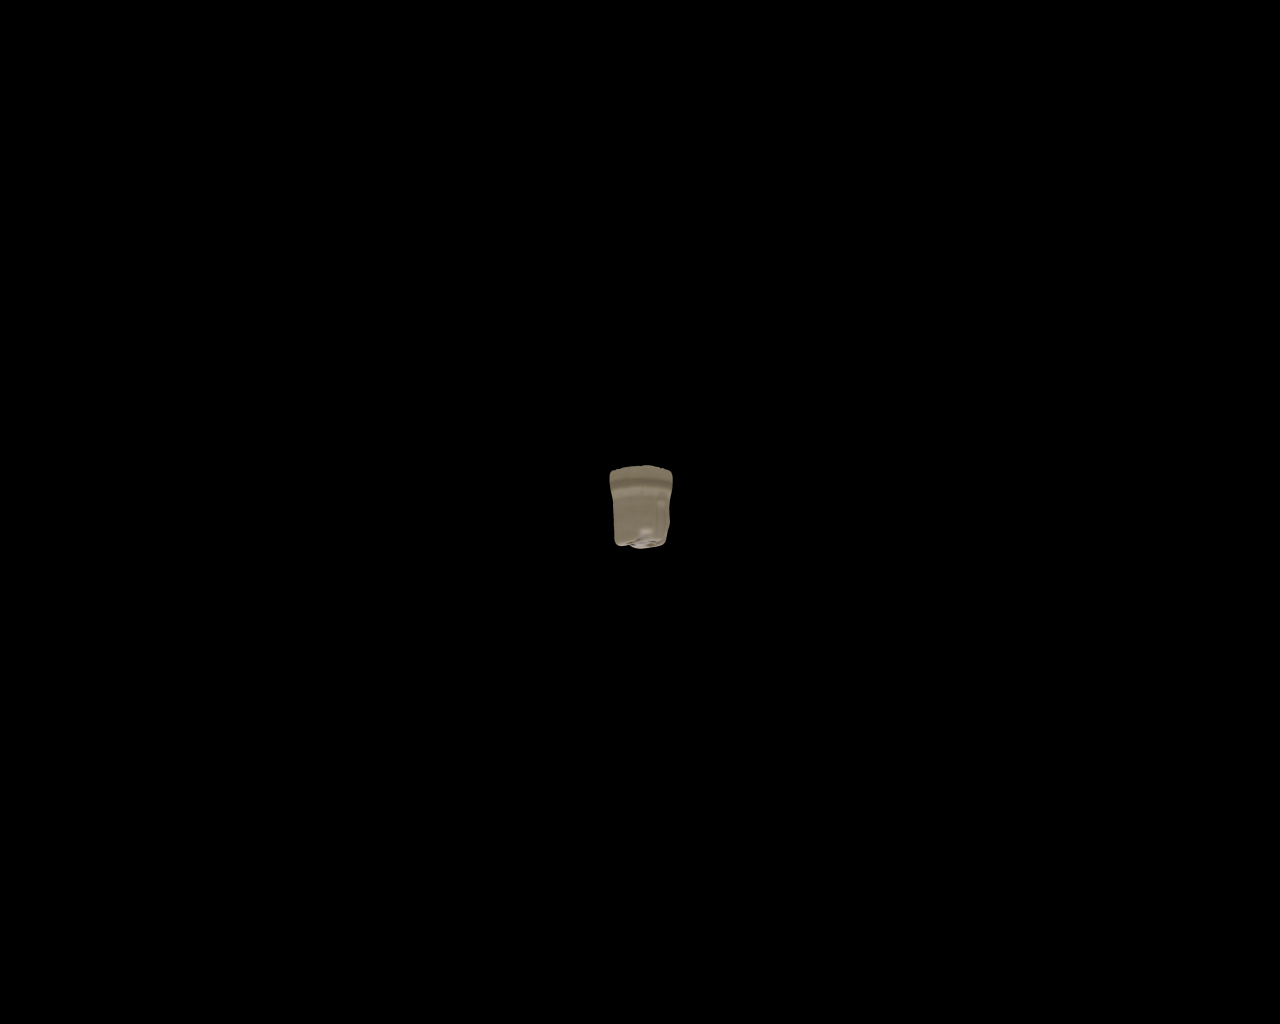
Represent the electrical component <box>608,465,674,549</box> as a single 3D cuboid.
[{"bbox_3d":[0.001,-0.003,0.650,0.040,0.046,0.040,0,-9,0],"label":"electrical component"}]
